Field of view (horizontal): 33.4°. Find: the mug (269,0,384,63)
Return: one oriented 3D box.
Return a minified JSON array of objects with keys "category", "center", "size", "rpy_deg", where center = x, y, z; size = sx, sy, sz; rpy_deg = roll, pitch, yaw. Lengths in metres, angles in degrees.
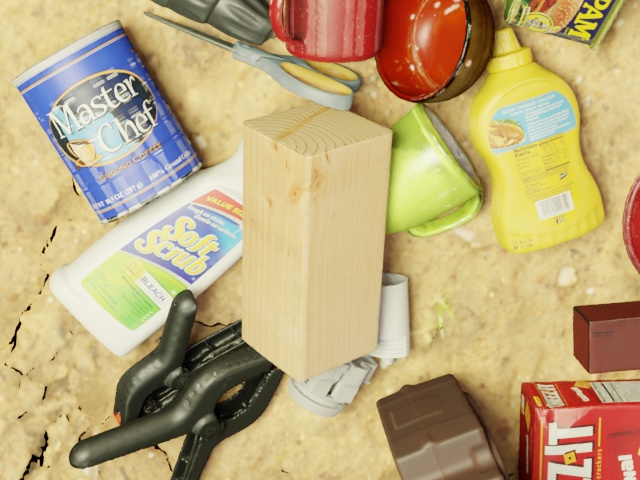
[{"category":"mug","center":[0.004,-0.192,0.877],"size":[0.093,0.117,0.081],"rpy_deg":[21,121,37]}]

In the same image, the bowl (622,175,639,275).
[{"category":"bowl","center":[0.359,-0.013,0.959],"size":[0.162,0.055,0.162],"rpy_deg":[0,104,-1]}]

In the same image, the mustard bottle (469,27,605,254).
[{"category":"mustard bottle","center":[0.182,-0.091,0.932],"size":[0.096,0.058,0.191],"rpy_deg":[-18,104,-5]}]

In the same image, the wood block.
[{"category":"wood block","center":[-0.007,0.001,0.897],"size":[0.090,0.090,0.206],"rpy_deg":[-19,124,-34]}]

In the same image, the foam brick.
[{"category":"foam brick","center":[0.278,0.089,0.983],"size":[0.078,0.051,0.053],"rpy_deg":[-4,103,-1]}]

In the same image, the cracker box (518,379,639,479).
[{"category":"cracker box","center":[0.299,0.218,1.005],"size":[0.213,0.072,0.164],"rpy_deg":[-2,103,-1]}]

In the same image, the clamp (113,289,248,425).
[{"category":"clamp","center":[-0.122,0.113,0.973],"size":[0.120,0.039,0.172],"rpy_deg":[15,125,-42]}]

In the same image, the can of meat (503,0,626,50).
[{"category":"can of meat","center":[0.206,-0.214,0.885],"size":[0.084,0.102,0.057],"rpy_deg":[14,59,-2]}]

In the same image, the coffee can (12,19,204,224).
[{"category":"coffee can","center":[-0.177,-0.099,0.899],"size":[0.103,0.103,0.140],"rpy_deg":[-29,103,5]}]

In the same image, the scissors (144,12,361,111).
[{"category":"scissors","center":[-0.048,-0.161,0.923],"size":[0.202,0.096,0.016],"rpy_deg":[30,117,22]}]

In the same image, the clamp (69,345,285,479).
[{"category":"clamp","center":[-0.108,0.172,0.983],"size":[0.210,0.036,0.164],"rpy_deg":[-37,139,-7]}]

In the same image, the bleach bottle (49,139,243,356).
[{"category":"bleach bottle","center":[-0.114,-0.013,0.944],"size":[0.251,0.068,0.102],"rpy_deg":[-42,102,6]}]
